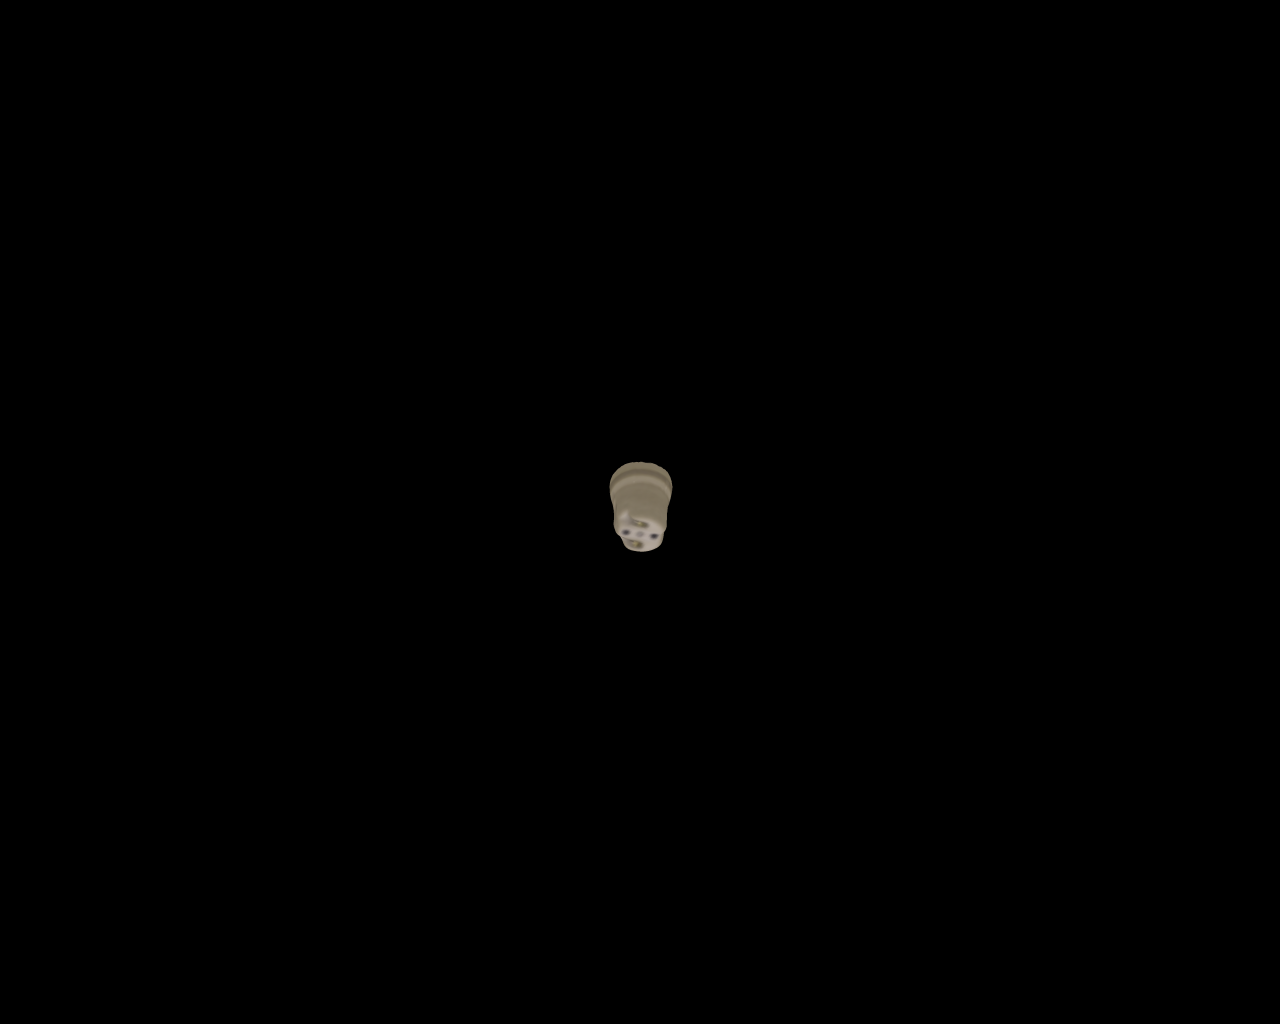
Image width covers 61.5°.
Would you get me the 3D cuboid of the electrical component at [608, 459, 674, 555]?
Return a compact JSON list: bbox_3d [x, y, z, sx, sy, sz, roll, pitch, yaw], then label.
[{"bbox_3d":[0.001,-0.003,0.650,0.040,0.046,0.040,0,-43,0],"label":"electrical component"}]
